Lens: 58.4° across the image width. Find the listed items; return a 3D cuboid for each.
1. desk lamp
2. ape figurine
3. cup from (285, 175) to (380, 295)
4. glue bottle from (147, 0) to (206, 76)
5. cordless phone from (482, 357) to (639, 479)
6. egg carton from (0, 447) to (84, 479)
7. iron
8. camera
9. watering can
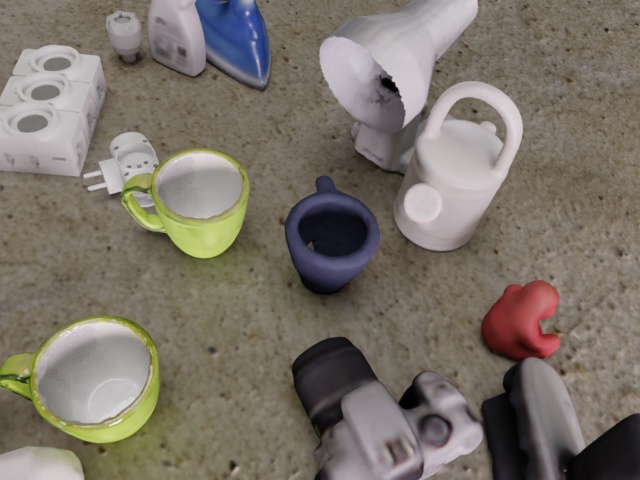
[{"bbox_3d":[0.094,-0.181,0.657,0.117,0.213,0.204,40,59,19],"label":"desk lamp"},{"bbox_3d":[0.206,0.074,0.569,0.076,0.092,0.077,0,55,-9],"label":"ape figurine"},{"bbox_3d":[0.005,0.002,0.587,0.092,0.095,0.117,-3,55,-10],"label":"cup"},{"bbox_3d":[-0.183,-0.293,0.717,0.078,0.173,0.037,27,55,10],"label":"glue bottle"},{"bbox_3d":[0.209,0.152,0.457,0.094,0.185,0.147,0,55,-9],"label":"cordless phone"},{"bbox_3d":[-0.246,0.215,0.413,0.150,0.069,0.107,-15,59,-18],"label":"egg carton"},{"bbox_3d":[-0.129,-0.339,0.777,0.119,0.141,0.257,-22,61,-22],"label":"iron"},{"bbox_3d":[0.046,0.144,0.489,0.143,0.101,0.136,-20,60,-21],"label":"camera"},{"bbox_3d":[0.145,-0.075,0.602,0.101,0.194,0.173,15,54,2],"label":"watering can"}]
